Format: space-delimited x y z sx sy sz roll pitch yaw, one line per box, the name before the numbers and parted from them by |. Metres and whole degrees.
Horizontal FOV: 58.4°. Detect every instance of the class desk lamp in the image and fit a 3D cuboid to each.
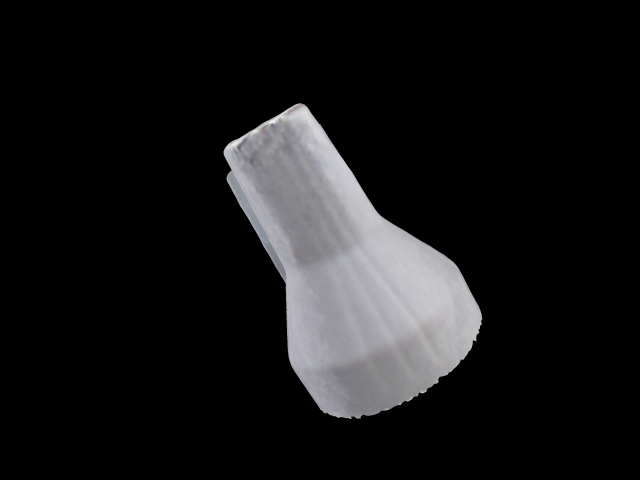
desk lamp | 0.004 0.001 0.400 0.118 0.213 0.203 -32 86 -2
